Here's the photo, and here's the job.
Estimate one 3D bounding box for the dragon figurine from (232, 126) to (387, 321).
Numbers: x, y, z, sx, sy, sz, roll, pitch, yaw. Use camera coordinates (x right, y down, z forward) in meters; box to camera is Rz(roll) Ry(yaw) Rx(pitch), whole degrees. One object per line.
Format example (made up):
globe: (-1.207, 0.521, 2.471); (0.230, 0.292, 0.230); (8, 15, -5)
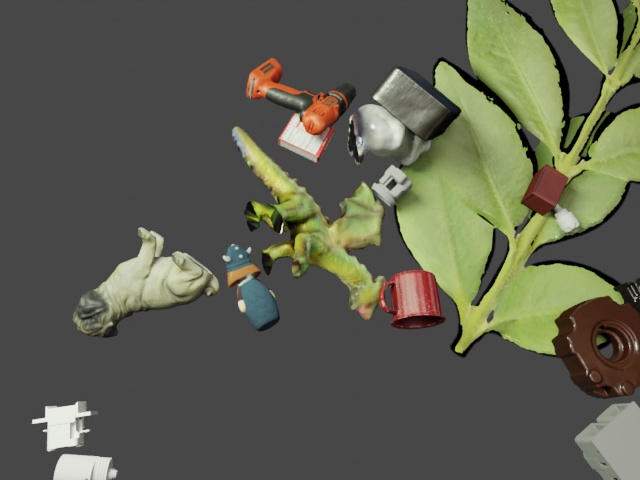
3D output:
dragon figurine: (0.003, -0.047, 0.940); (0.244, 0.120, 0.416); (-10, 71, -29)

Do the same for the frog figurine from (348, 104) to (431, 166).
frog figurine: (0.138, -0.200, 0.981); (0.159, 0.138, 0.122); (-6, 94, -7)
